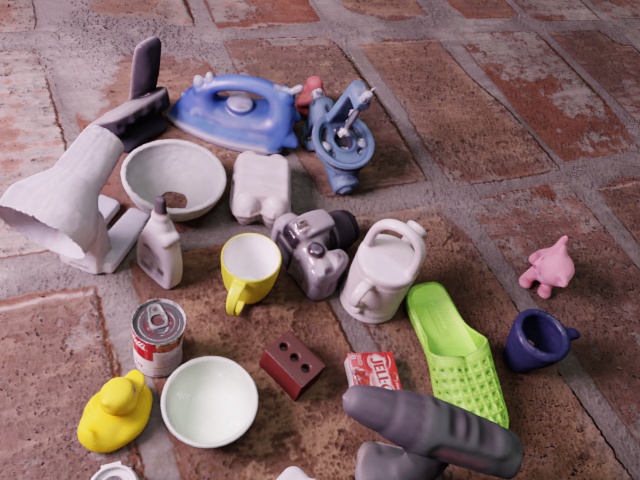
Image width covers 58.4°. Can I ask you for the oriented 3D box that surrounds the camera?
[{"bbox_3d":[0.009,0.003,0.944,0.137,0.101,0.143,-23,62,-30],"label":"camera"}]

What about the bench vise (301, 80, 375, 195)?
[{"bbox_3d":[0.025,-0.219,1.048,0.122,0.219,0.207,-27,64,-32],"label":"bench vise"}]

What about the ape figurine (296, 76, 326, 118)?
[{"bbox_3d":[-0.015,-0.300,1.184,0.078,0.092,0.076,-27,64,-32],"label":"ape figurine"}]

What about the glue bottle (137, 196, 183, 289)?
[{"bbox_3d":[-0.230,-0.002,0.828,0.078,0.173,0.037,39,52,15],"label":"glue bottle"}]

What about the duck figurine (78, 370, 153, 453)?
[{"bbox_3d":[-0.254,0.207,0.711,0.077,0.086,0.105,32,50,10],"label":"duck figurine"}]

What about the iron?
[{"bbox_3d":[-0.157,-0.255,1.074,0.258,0.141,0.118,9,50,-10],"label":"iron"}]

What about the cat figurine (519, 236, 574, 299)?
[{"bbox_3d":[0.418,0.043,1.024,0.067,0.118,0.128,31,50,9],"label":"cat figurine"}]

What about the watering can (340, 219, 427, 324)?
[{"bbox_3d":[0.104,0.034,0.887,0.101,0.194,0.173,20,49,0],"label":"watering can"}]

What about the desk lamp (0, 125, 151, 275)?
[{"bbox_3d":[-0.334,-0.045,0.804,0.118,0.213,0.203,22,49,2],"label":"desk lamp"}]

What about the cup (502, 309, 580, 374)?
[{"bbox_3d":[0.346,0.170,0.916,0.118,0.095,0.091,-2,53,-18],"label":"cup"}]

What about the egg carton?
[{"bbox_3d":[-0.104,-0.092,1.006,0.107,0.069,0.150,6,51,-12],"label":"egg carton"}]

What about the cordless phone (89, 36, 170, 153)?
[{"bbox_3d":[-0.331,-0.260,0.996,0.094,0.185,0.148,31,50,9],"label":"cordless phone"}]

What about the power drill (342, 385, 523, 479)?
[{"bbox_3d":[0.115,0.256,0.703,0.230,0.208,0.075,14,50,-6],"label":"power drill"}]

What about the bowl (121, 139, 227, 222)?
[{"bbox_3d":[-0.242,-0.087,0.957,0.167,0.075,0.167,9,51,-10],"label":"bowl"}]
